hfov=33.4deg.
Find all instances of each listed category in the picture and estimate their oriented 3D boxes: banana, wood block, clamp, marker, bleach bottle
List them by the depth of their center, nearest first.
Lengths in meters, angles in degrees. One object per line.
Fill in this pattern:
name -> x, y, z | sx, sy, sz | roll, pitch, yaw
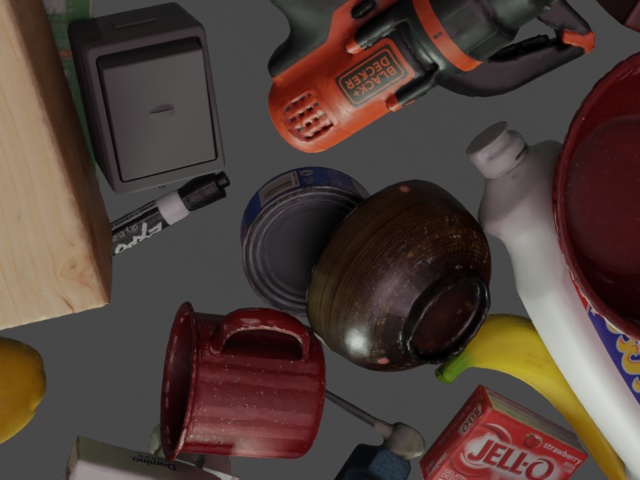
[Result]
wood block -> -0.172, -0.066, 0.520 | 0.091, 0.090, 0.206 | -13, 119, -3
clamp -> 0.060, -0.127, 0.566 | 0.171, 0.039, 0.120 | -4, 123, -3
marker -> -0.106, -0.008, 0.617 | 0.121, 0.020, 0.020 | -28, 117, 7
bleach bottle -> 0.166, 0.039, 0.636 | 0.102, 0.068, 0.250 | -44, 107, -12
banana -> 0.148, 0.097, 0.684 | 0.197, 0.037, 0.069 | 32, 73, -27

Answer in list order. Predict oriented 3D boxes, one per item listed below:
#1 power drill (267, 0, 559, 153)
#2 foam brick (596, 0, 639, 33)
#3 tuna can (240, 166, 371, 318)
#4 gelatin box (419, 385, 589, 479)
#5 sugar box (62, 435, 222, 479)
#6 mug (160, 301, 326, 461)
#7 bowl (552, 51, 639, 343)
power drill -> 0.011, -0.150, 0.494 | 0.185, 0.057, 0.187 | -30, 103, 30
foam brick -> 0.192, -0.146, 0.566 | 0.053, 0.051, 0.078 | 19, 113, -18
tuna can -> -0.004, 0.001, 0.626 | 0.086, 0.034, 0.086 | -3, 118, -6
gelatin box -> 0.123, 0.148, 0.721 | 0.089, 0.030, 0.073 | 28, 110, -21
sugar box -> -0.127, 0.211, 0.624 | 0.093, 0.048, 0.176 | 20, 94, -16
mug -> -0.043, 0.079, 0.627 | 0.081, 0.093, 0.117 | 8, 134, -17
bowl -> 0.184, -0.024, 0.575 | 0.162, 0.055, 0.162 | -1, 94, -18
